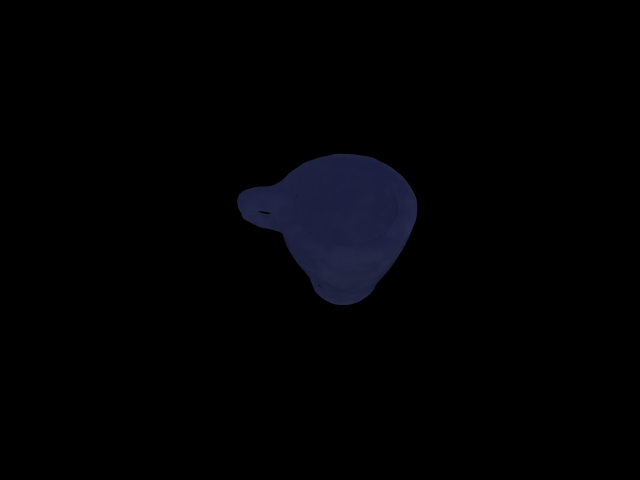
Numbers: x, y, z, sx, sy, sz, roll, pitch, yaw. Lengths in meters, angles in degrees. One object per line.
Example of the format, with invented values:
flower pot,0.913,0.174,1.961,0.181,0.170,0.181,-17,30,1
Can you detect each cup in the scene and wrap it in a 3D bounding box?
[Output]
cup,0.004,0.001,0.400,0.117,0.095,0.091,5,53,4
